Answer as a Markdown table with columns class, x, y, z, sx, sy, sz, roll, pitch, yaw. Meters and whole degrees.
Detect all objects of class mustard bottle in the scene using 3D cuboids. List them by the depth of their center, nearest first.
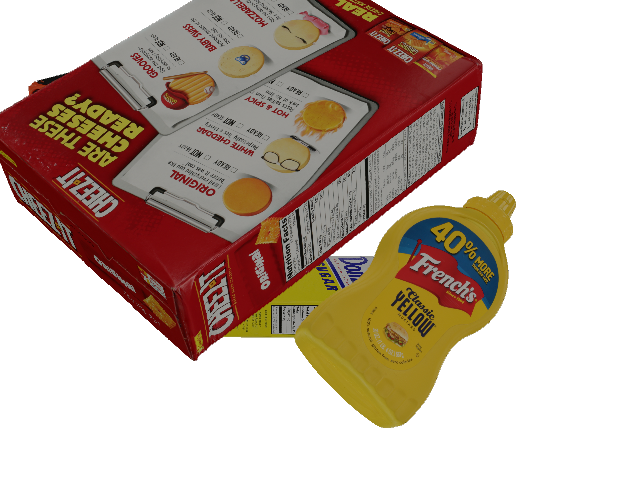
| class | x | y | z | sx | sy | sz | roll | pitch | yaw |
| --- | --- | --- | --- | --- | --- | --- | --- | --- | --- |
| mustard bottle | 0.076 | 0.033 | 0.750 | 0.191 | 0.096 | 0.058 | -46 | 2 | -23 |

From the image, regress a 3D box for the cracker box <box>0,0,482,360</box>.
| class | x | y | z | sx | sy | sz | roll | pitch | yaw |
| --- | --- | --- | --- | --- | --- | --- | --- | --- | --- |
| cracker box | -0.043 | -0.057 | 0.584 | 0.213 | 0.072 | 0.164 | -38 | 56 | -24 |

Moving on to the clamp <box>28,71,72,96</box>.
| class | x | y | z | sx | sy | sz | roll | pitch | yaw |
| --- | --- | --- | --- | --- | --- | --- | --- | --- | --- |
| clamp | -0.132 | -0.102 | 0.820 | 0.171 | 0.039 | 0.120 | 17 | 43 | -2 |

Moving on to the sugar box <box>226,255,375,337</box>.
| class | x | y | z | sx | sy | sz | roll | pitch | yaw |
| --- | --- | --- | --- | --- | --- | --- | --- | --- | --- |
| sugar box | -0.020 | 0.050 | 0.985 | 0.176 | 0.048 | 0.093 | -2 | 27 | -1 |
